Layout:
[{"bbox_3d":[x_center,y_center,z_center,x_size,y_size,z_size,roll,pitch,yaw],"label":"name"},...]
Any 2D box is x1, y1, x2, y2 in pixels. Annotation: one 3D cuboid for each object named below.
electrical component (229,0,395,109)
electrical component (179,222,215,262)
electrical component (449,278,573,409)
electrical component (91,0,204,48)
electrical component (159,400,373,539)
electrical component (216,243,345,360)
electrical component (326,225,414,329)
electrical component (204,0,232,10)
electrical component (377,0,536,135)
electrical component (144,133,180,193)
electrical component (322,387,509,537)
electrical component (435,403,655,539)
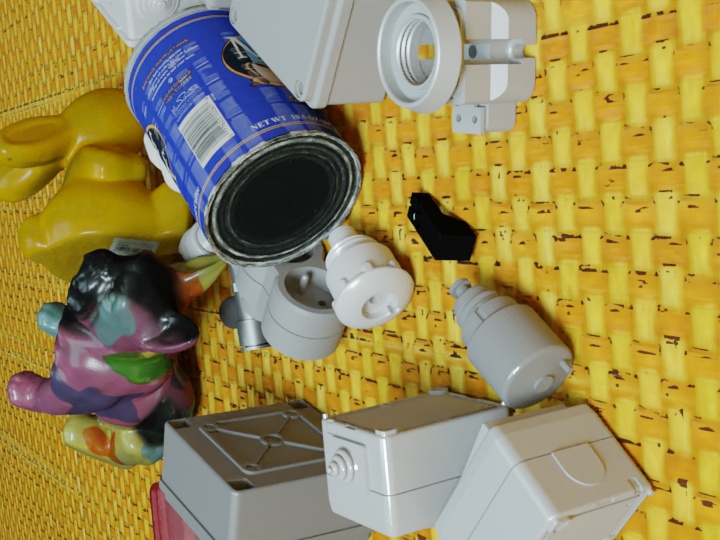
[{"bbox_3d":[-0.021,-0.165,0.611,0.108,0.056,0.108,52,137,39],"label":"electrical component"},{"bbox_3d":[-0.111,-0.024,0.809,0.061,0.035,0.035,-37,66,52],"label":"electrical component"},{"bbox_3d":[0.069,0.032,0.526,0.078,0.040,0.040,52,137,39],"label":"electrical component"},{"bbox_3d":[-0.137,-0.204,0.751,0.099,0.100,0.048,49,149,41],"label":"electrical component"},{"bbox_3d":[-0.058,0.133,0.689,0.109,0.109,0.056,28,117,53],"label":"electrical component"},{"bbox_3d":[-0.057,0.010,0.713,0.138,0.052,0.073,55,140,37],"label":"electrical component"},{"bbox_3d":[0.000,0.000,0.628,0.062,0.048,0.048,62,144,40],"label":"electrical component"},{"bbox_3d":[-0.078,-0.219,0.686,0.096,0.062,0.061,62,143,29],"label":"electrical component"},{"bbox_3d":[0.045,-0.105,0.518,0.058,0.057,0.078,18,111,56],"label":"electrical component"},{"bbox_3d":[-0.124,-0.107,0.793,0.059,0.054,0.095,-50,55,50],"label":"electrical component"},{"bbox_3d":[0.025,0.102,0.559,0.062,0.096,0.061,4,101,58],"label":"electrical component"},{"bbox_3d":[0.080,0.114,0.507,0.061,0.062,0.096,56,140,35],"label":"electrical component"}]
